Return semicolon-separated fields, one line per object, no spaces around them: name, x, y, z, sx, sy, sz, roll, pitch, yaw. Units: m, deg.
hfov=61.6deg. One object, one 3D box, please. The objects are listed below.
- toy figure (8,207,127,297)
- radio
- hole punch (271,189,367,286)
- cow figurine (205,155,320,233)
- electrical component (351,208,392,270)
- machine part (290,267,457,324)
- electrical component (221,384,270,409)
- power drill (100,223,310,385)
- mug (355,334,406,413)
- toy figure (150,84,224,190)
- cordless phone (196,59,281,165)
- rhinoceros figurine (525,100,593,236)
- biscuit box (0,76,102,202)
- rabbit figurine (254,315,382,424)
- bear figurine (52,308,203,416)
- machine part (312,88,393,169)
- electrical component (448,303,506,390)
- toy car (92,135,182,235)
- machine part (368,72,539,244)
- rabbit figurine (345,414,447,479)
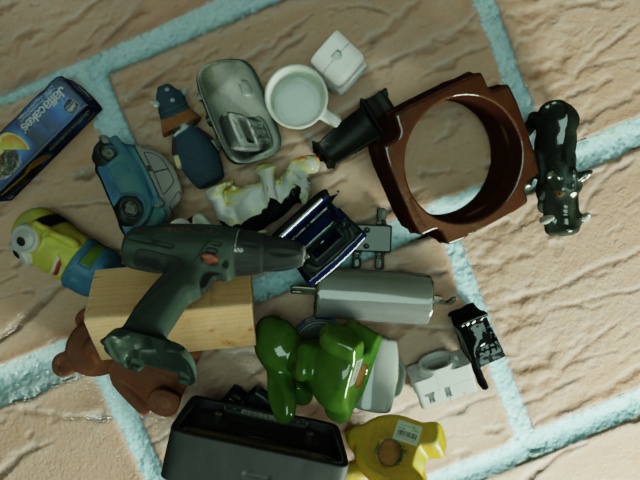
toy figure;-0.357;0.024;0.776;0.180;0.089;0.082;30;99;-12
radio;-0.083;0.282;0.724;0.230;0.131;0.073;14;95;-3
hole punch;-0.002;-0.002;0.760;0.092;0.116;0.142;45;92;2
cow figurine;-0.070;-0.061;0.777;0.167;0.068;0.098;-19;102;4
electrical component;0.075;-0.003;0.808;0.063;0.021;0.094;4;92;-1
machine part;0.077;0.082;0.791;0.243;0.079;0.079;4;96;-2
electrical component;-0.114;0.290;0.819;0.115;0.058;0.134;37;94;-7
power drill;-0.145;0.061;0.639;0.232;0.085;0.207;10;53;8
mug;0.088;0.196;0.805;0.109;0.081;0.107;12;89;-27
toy figure;-0.193;-0.149;0.771;0.058;0.064;0.154;-26;92;40
cordless phone;-0.119;-0.171;0.707;0.089;0.184;0.146;-20;96;6
rhinoceros figurine;0.339;-0.100;0.761;0.073;0.112;0.190;0;88;-3
biscuit box;-0.409;-0.142;0.765;0.202;0.063;0.059;-44;96;4
rabbit figurine;-0.018;0.170;0.757;0.170;0.121;0.159;18;103;25
bear figurine;-0.279;0.169;0.773;0.196;0.132;0.120;27;64;-8
machine part;0.055;-0.155;0.786;0.139;0.039;0.084;-31;101;1
electrical component;0.240;0.160;0.804;0.048;0.075;0.119;-25;92;2
toy car;-0.253;-0.075;0.764;0.103;0.109;0.161;-21;85;-21
machine part;0.184;-0.113;0.752;0.201;0.087;0.201;-28;106;-6
rabbit figurine;0.104;0.337;0.790;0.163;0.173;0.122;1;53;23
